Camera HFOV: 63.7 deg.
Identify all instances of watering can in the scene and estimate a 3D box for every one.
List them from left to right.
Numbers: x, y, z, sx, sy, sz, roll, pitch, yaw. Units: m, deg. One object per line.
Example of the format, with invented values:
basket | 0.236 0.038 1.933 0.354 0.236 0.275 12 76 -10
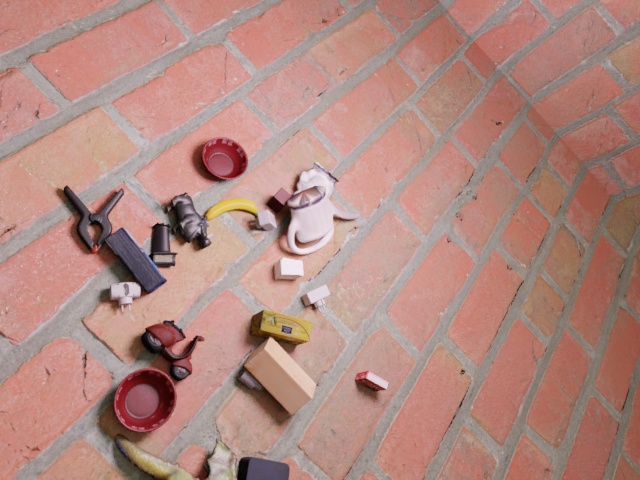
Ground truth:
watering can | 0.006 -0.092 1.820 0.352 0.104 0.220 -33 122 -34

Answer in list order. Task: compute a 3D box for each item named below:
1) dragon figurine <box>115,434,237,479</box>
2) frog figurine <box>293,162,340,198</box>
dragon figurine | -0.333 0.625 1.350 0.245 0.119 0.414 -23 69 -42
frog figurine | -0.024 -0.192 1.887 0.136 0.124 0.159 40 92 -19
